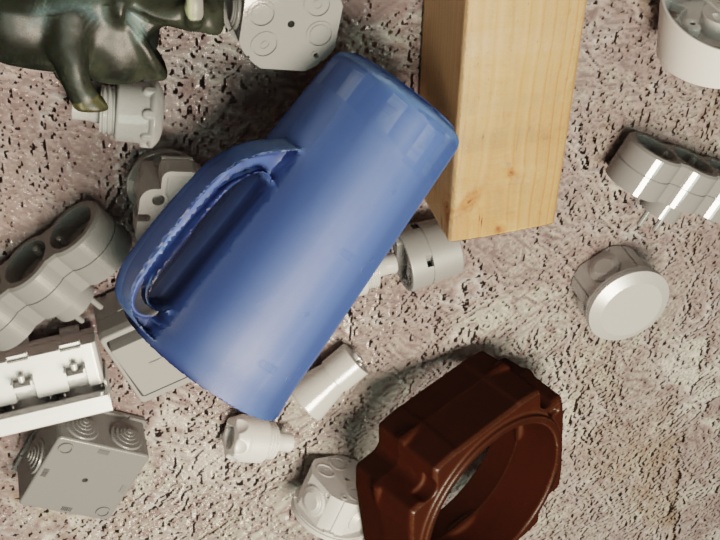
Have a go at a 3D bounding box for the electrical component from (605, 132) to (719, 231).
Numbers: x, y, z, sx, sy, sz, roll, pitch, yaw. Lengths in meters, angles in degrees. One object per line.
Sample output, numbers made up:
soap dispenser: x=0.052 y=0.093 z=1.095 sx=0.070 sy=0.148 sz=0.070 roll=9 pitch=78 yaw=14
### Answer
electrical component: x=0.270 y=-0.065 z=0.938 sx=0.138 sy=0.052 sz=0.073 roll=13 pitch=121 yaw=-28

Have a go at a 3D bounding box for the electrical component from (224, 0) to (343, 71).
electrical component: x=-0.053 y=-0.177 z=0.730 sx=0.080 sy=0.051 sz=0.080 roll=-10 pitch=129 yaw=-13

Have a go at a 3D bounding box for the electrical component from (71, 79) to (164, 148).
electrical component: x=-0.168 y=-0.110 z=0.745 sx=0.062 sy=0.048 sz=0.048 roll=3 pitch=125 yaw=-14

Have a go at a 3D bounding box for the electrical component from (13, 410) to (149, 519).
electrical component: x=-0.240 y=0.165 z=0.929 sx=0.100 sy=0.048 sz=0.099 roll=20 pitch=117 yaw=-32

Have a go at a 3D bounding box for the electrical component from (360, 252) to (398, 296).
electrical component: x=0.000 y=0.000 z=0.894 sx=0.062 sy=0.043 sz=0.043 roll=-13 pitch=130 yaw=-13

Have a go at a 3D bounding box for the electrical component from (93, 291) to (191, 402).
electrical component: x=-0.165 y=0.061 z=0.868 sx=0.062 sy=0.061 sz=0.096 roll=-24 pitch=131 yaw=-2

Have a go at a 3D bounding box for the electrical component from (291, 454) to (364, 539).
electrical component: x=-0.022 y=0.220 z=1.035 sx=0.080 sy=0.080 sz=0.051 roll=11 pitch=116 yaw=-28

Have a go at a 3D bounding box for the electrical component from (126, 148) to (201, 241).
electrical component: x=-0.140 y=-0.054 z=0.790 sx=0.058 sy=0.057 sz=0.078 roll=0 pitch=126 yaw=-21

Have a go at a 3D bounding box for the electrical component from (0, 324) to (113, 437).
electrical component: x=-0.263 y=0.089 z=0.850 sx=0.121 sy=0.078 sz=0.063 roll=-13 pitch=108 yaw=-11

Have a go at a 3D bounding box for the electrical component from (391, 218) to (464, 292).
electrical component: x=0.056 y=-0.015 z=0.897 sx=0.047 sy=0.055 sz=0.055 roll=-17 pitch=130 yaw=-12

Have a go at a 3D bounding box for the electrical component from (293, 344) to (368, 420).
electrical component: x=-0.026 y=0.097 z=0.963 sx=0.065 sy=0.044 sz=0.044 roll=-40 pitch=130 yaw=6

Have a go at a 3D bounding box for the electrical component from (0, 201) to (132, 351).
electrical component: x=-0.227 y=0.014 z=0.814 sx=0.138 sy=0.052 sz=0.073 roll=-35 pitch=130 yaw=8

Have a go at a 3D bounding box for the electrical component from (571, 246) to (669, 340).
electrical component: x=0.240 y=0.021 z=0.996 sx=0.080 sy=0.051 sz=0.080 roll=-10 pitch=129 yaw=-13

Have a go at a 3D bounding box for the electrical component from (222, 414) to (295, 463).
electrical component: x=-0.091 y=0.155 z=0.981 sx=0.062 sy=0.043 sz=0.043 roll=10 pitch=122 yaw=-29

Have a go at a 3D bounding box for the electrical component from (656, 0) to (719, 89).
electrical component: x=0.275 y=-0.185 z=0.820 sx=0.099 sy=0.099 sz=0.064 roll=-13 pitch=136 yaw=-11
